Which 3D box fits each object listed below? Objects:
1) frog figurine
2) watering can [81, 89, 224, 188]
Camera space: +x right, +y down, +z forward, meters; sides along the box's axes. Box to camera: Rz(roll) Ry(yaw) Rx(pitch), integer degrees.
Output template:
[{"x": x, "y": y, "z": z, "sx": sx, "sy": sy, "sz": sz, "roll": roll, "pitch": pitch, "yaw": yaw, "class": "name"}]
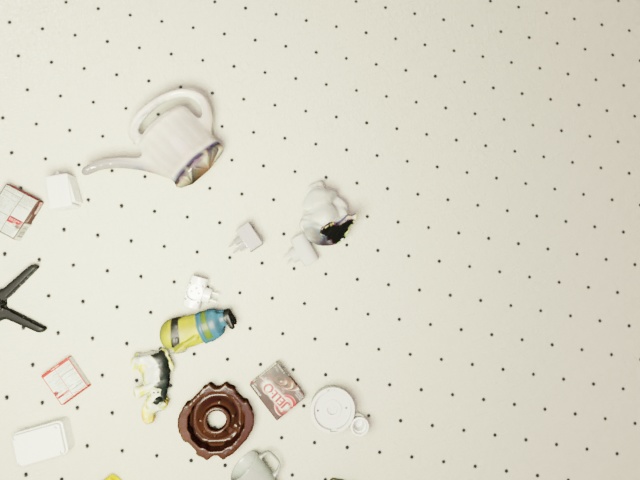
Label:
[{"x": 0.004, "y": -0.066, "z": 1.309, "sx": 0.138, "sy": 0.120, "sz": 0.162, "roll": -32, "pitch": 53, "yaw": -13, "class": "frog figurine"}, {"x": -0.392, "y": -0.219, "z": 1.276, "sx": 0.349, "sy": 0.224, "sz": 0.103, "roll": -44, "pitch": 0, "yaw": -8, "class": "watering can"}]
